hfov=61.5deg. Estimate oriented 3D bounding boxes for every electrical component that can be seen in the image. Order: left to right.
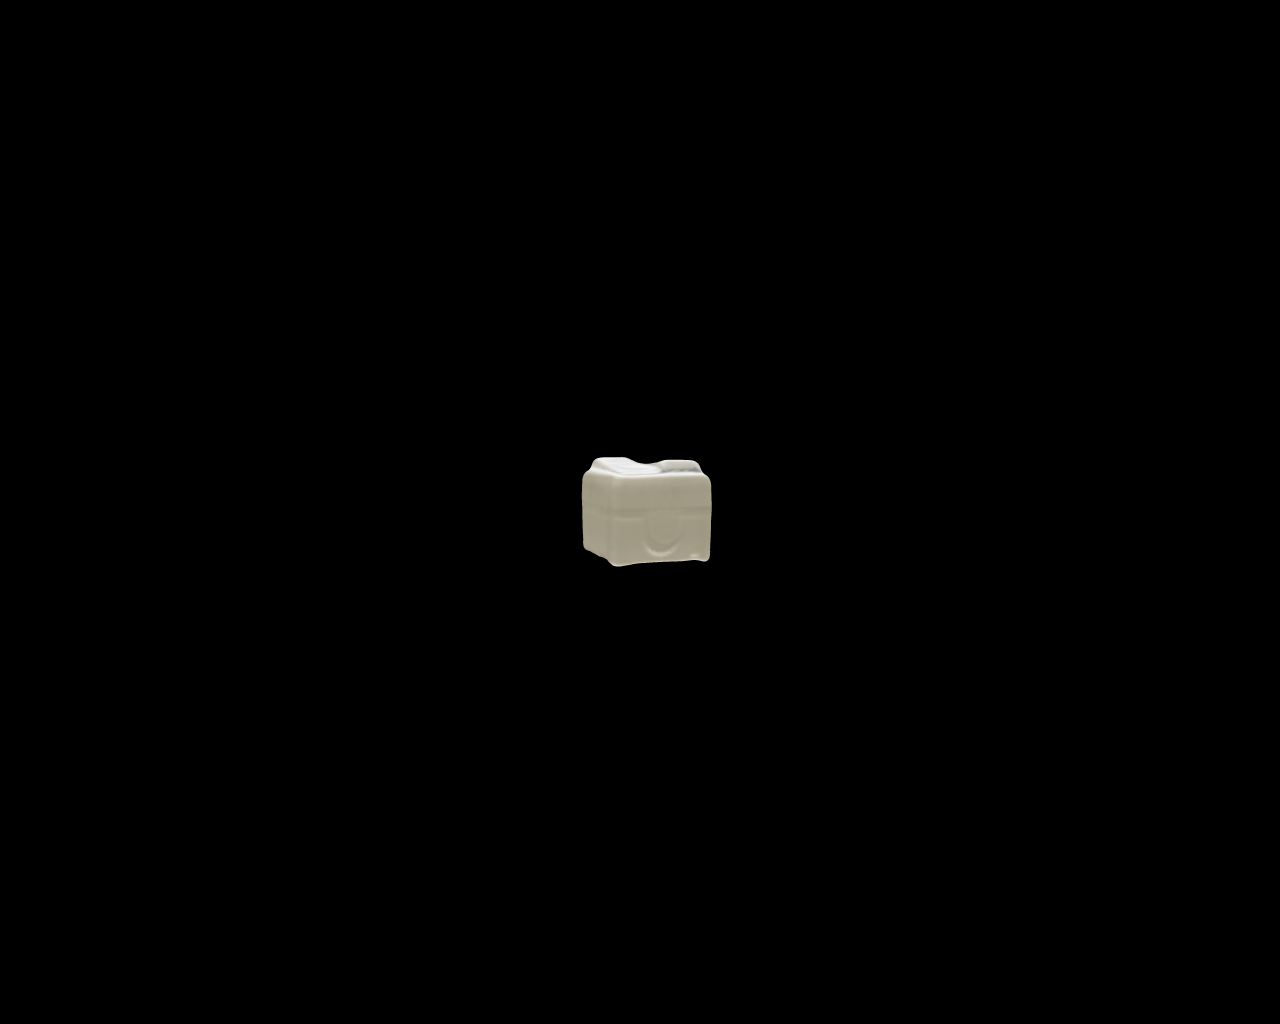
[{"bbox_3d":[0.001,-0.003,0.650,0.062,0.061,0.096,-1,5,-15],"label":"electrical component"}]
